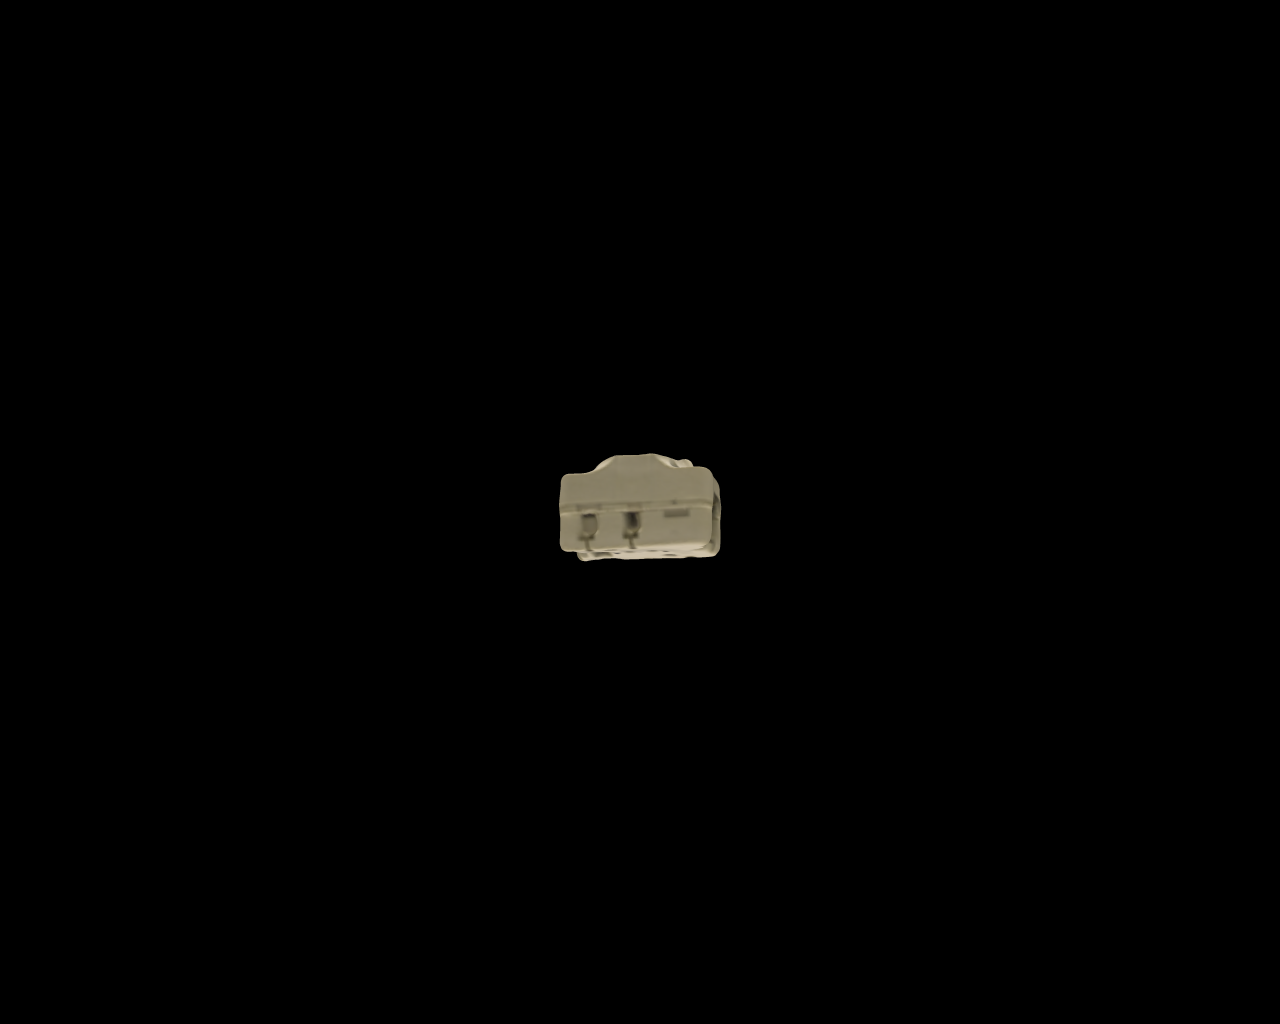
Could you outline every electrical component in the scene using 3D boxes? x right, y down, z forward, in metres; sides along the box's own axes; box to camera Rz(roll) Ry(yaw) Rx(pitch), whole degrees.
[{"bbox_3d":[0.001,-0.003,0.650,0.089,0.055,0.050,-2,-11,12],"label":"electrical component"}]
